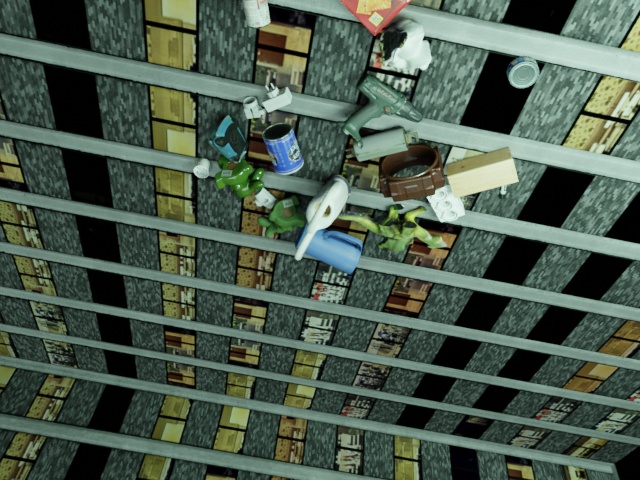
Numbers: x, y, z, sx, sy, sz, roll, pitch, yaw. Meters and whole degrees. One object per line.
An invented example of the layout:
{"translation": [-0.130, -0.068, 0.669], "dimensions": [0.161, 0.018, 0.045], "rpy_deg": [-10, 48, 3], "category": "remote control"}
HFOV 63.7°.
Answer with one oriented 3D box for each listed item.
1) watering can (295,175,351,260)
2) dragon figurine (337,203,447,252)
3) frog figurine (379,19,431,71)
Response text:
{"translation": [0.005, -0.091, 1.804], "dimensions": [0.104, 0.229, 0.340], "rpy_deg": [32, 133, 3], "category": "watering can"}
{"translation": [0.268, -0.021, 1.919], "dimensions": [0.410, 0.125, 0.237], "rpy_deg": [4, 142, 5], "category": "dragon figurine"}
{"translation": [0.250, -0.544, 1.444], "dimensions": [0.160, 0.125, 0.134], "rpy_deg": [-7, 135, -38], "category": "frog figurine"}
